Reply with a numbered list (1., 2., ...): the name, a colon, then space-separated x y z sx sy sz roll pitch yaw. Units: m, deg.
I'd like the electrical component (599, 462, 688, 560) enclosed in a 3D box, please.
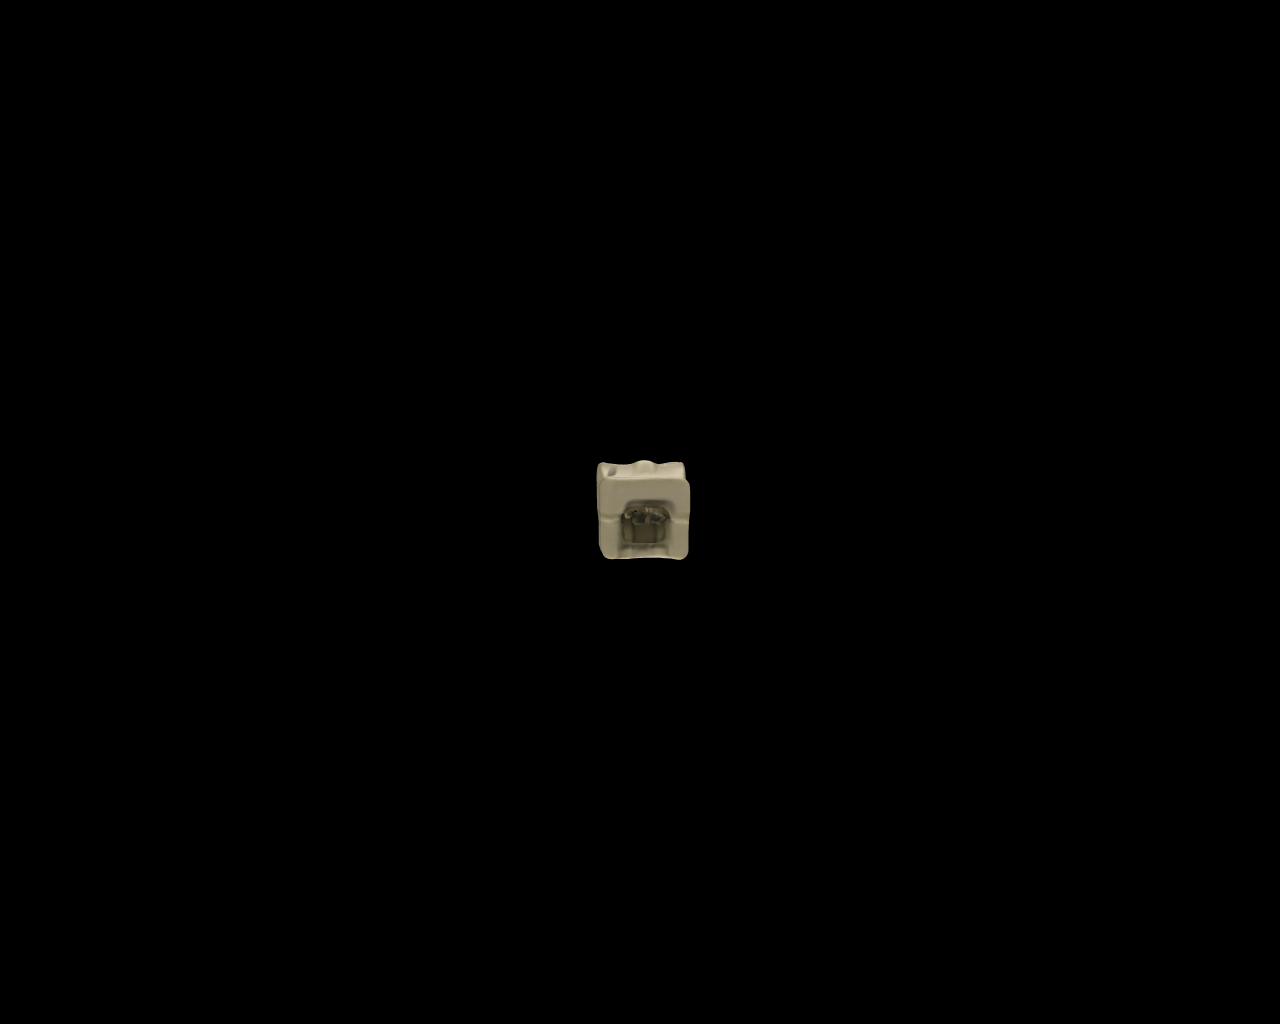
1. electrical component: 0.001 -0.003 0.650 0.050 0.055 0.089 0 2 -4
